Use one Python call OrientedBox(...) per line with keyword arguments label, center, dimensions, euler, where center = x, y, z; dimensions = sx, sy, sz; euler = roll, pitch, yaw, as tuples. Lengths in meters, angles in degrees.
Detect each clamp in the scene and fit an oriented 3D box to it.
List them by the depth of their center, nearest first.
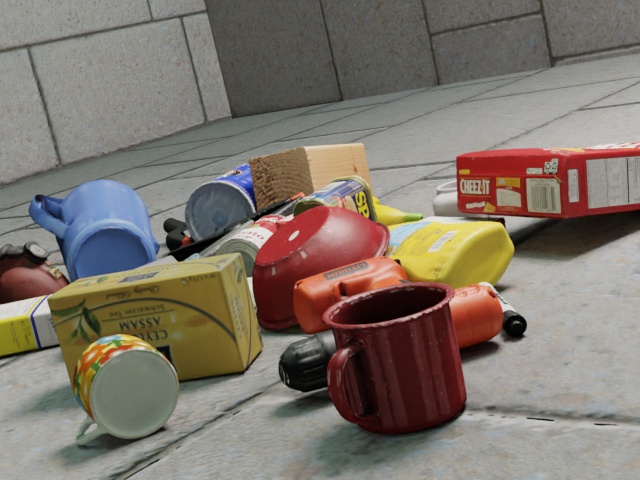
OrientedBox(label="clamp", center=(-0.109, 0.002, 1.348), dimensions=(0.210, 0.036, 0.164), euler=(-26, 13, 6))
OrientedBox(label="clamp", center=(-0.191, -0.010, 1.566), dimensions=(0.120, 0.039, 0.171), euler=(-11, 12, 14))

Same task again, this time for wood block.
OrientedBox(label="wood block", center=(-0.008, -0.081, 1.491), dimensions=(0.090, 0.091, 0.205), euler=(-11, 1, 25))

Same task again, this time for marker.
OrientedBox(label="marker", center=(0.151, 0.058, 0.902), dimensions=(0.020, 0.020, 0.121), euler=(-13, 12, -2))

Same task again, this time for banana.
OrientedBox(label="banana", center=(0.072, -0.034, 1.412), dimensions=(0.069, 0.037, 0.198), euler=(6, 8, -16))

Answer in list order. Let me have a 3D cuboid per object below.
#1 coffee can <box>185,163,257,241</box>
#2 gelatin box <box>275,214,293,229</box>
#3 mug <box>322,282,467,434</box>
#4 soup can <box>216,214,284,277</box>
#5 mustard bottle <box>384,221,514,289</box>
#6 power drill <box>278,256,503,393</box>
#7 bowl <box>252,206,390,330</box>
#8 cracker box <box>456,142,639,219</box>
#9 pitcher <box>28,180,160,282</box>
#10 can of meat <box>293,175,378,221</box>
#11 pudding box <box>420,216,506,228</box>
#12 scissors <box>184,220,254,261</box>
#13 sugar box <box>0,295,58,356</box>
OrientedBox(label="coffee can", center=(-0.115, -0.046, 1.495), dimensions=(0.103, 0.103, 0.140), euler=(-9, 12, 20))
OrientedBox(label="gelatin box", center=(-0.008, 0.002, 1.218), dimensions=(0.030, 0.073, 0.089), euler=(-4, 14, 35))
OrientedBox(label="mug", center=(0.048, 0.085, 0.728), dimensions=(0.093, 0.081, 0.117), euler=(-3, 15, 40))
OrientedBox(label="soup can", center=(-0.070, 0.016, 1.234), dimensions=(0.069, 0.068, 0.102), euler=(-8, 14, 25))
OrientedBox(label="mustard bottle", center=(0.094, 0.019, 1.048), dimensions=(0.096, 0.058, 0.192), euler=(-41, 23, -24))
OrientedBox(label="power drill", center=(0.037, 0.069, 0.892), dimensions=(0.184, 0.057, 0.188), euler=(-14, 13, -14))
OrientedBox(label="bowl", center=(-0.012, 0.015, 1.054), dimensions=(0.162, 0.055, 0.162), euler=(-32, 19, 13))
OrientedBox(label="cracker box", center=(0.279, -0.067, 1.149), dimensions=(0.213, 0.072, 0.164), euler=(-7, 7, -33))
OrientedBox(label="pitcher", center=(-0.288, 0.000, 1.390), dimensions=(0.149, 0.145, 0.243), euler=(-20, 15, -9))
OrientedBox(label="can of meat", center=(0.019, -0.011, 1.181), dimensions=(0.058, 0.102, 0.083), euler=(-5, 16, 36))
OrientedBox(label="pudding box", center=(0.132, 0.002, 1.148), dimensions=(0.089, 0.039, 0.114), euler=(-19, 15, -40))
OrientedBox(label="scissors", center=(-0.148, 0.036, 1.250), dimensions=(0.201, 0.016, 0.096), euler=(-29, 27, -15))
OrientedBox(label="sugar box", center=(-0.333, 0.096, 1.199), dimensions=(0.176, 0.048, 0.093), euler=(-9, 12, 1))
